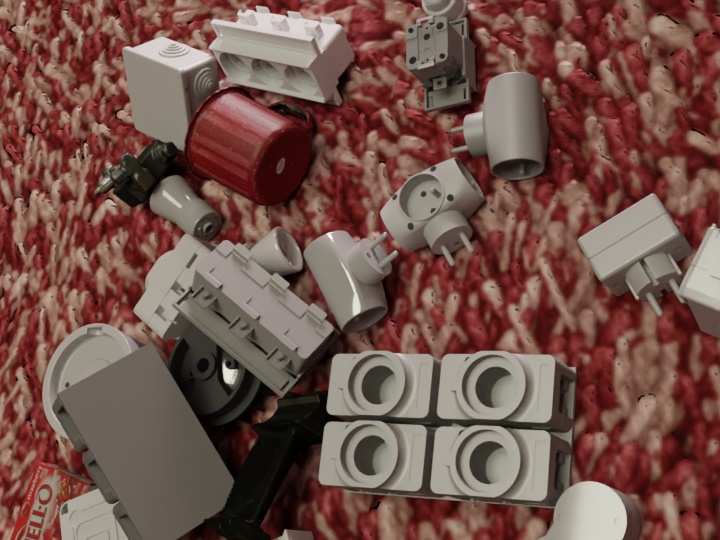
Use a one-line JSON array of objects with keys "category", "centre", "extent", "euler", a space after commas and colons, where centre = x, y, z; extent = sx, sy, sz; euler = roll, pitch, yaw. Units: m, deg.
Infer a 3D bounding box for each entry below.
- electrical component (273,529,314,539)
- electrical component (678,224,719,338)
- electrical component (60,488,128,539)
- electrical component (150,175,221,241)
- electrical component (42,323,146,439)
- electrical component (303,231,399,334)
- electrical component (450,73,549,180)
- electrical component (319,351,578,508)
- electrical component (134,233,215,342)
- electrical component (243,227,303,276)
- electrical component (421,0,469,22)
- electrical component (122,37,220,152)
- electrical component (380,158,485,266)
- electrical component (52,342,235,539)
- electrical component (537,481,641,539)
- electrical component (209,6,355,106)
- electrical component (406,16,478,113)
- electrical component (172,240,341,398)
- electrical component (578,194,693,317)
[{"category": "electrical component", "centre": [-0.059, 0.246, 0.860], "extent": [0.081, 0.042, 0.063], "euler": [-28, 65, 20]}, {"category": "electrical component", "centre": [0.258, 0.015, 0.724], "extent": [0.062, 0.096, 0.061], "euler": [26, 88, 33]}, {"category": "electrical component", "centre": [-0.209, 0.249, 0.936], "extent": [0.078, 0.057, 0.113], "euler": [-25, 63, 21]}, {"category": "electrical component", "centre": [-0.164, -0.056, 1.025], "extent": [0.065, 0.044, 0.044], "euler": [38, 94, 29]}, {"category": "electrical component", "centre": [-0.232, 0.109, 0.995], "extent": [0.108, 0.060, 0.108], "euler": [-10, 69, 27]}, {"category": "electrical component", "centre": [0.000, 0.000, 0.899], "extent": [0.079, 0.044, 0.077], "euler": [-40, 66, 28]}, {"category": "electrical component", "centre": [0.111, -0.114, 0.884], "extent": [0.079, 0.044, 0.077], "euler": [-10, 69, 27]}, {"category": "electrical component", "centre": [0.064, 0.120, 0.821], "extent": [0.186, 0.060, 0.105], "euler": [-2, 72, 29]}, {"category": "electrical component", "centre": [-0.159, 0.018, 0.991], "extent": [0.056, 0.050, 0.089], "euler": [36, 93, 34]}, {"category": "electrical component", "centre": [-0.085, -0.008, 0.960], "extent": [0.055, 0.045, 0.045], "euler": [-26, 62, 20]}, {"category": "electrical component", "centre": [0.069, -0.237, 0.940], "extent": [0.035, 0.061, 0.035], "euler": [-10, 69, 27]}, {"category": "electrical component", "centre": [-0.179, -0.171, 1.043], "extent": [0.100, 0.099, 0.048], "euler": [26, 43, 35]}, {"category": "electrical component", "centre": [0.067, -0.040, 0.884], "extent": [0.077, 0.044, 0.079], "euler": [-36, 60, 15]}, {"category": "electrical component", "centre": [-0.180, 0.151, 0.899], "extent": [0.089, 0.062, 0.150], "euler": [-30, 86, -27]}, {"category": "electrical component", "centre": [0.136, 0.208, 0.741], "extent": [0.052, 0.074, 0.138], "euler": [33, 91, 34]}, {"category": "electrical component", "centre": [-0.071, -0.203, 1.007], "extent": [0.121, 0.078, 0.063], "euler": [18, 61, 33]}, {"category": "electrical component", "centre": [0.069, -0.181, 0.920], "extent": [0.042, 0.064, 0.081], "euler": [-11, 68, 28]}, {"category": "electrical component", "centre": [-0.084, 0.036, 0.899], "extent": [0.121, 0.063, 0.078], "euler": [39, 59, 8]}, {"category": "electrical component", "centre": [0.210, -0.003, 0.787], "extent": [0.066, 0.047, 0.076], "euler": [-33, 60, 17]}]
